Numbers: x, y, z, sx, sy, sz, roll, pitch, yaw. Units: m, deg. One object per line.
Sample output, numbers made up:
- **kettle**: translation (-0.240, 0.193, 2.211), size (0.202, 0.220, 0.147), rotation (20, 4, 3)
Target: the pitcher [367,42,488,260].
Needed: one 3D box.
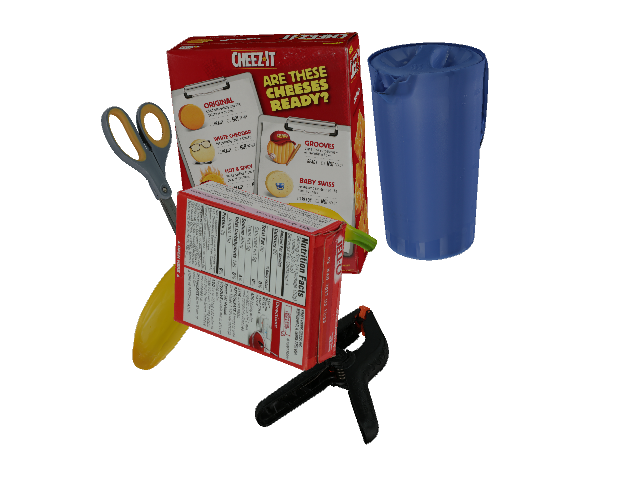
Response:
- **pitcher**: translation (0.135, -0.108, 1.263), size (0.149, 0.243, 0.145), rotation (-4, 25, 0)

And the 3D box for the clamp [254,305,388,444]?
- **clamp**: translation (0.027, 0.130, 1.030), size (0.120, 0.039, 0.171), rotation (16, 46, 25)

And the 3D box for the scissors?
- **scissors**: translation (-0.172, -0.072, 1.206), size (0.016, 0.201, 0.096), rotation (-20, 21, 43)

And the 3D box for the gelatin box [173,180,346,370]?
- **gelatin box**: translation (-0.032, 0.016, 0.536), size (0.089, 0.073, 0.030), rotation (17, 25, 30)

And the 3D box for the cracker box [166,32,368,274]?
- **cracker box**: translation (-0.043, -0.079, 0.979), size (0.164, 0.214, 0.072), rotation (1, 23, 12)

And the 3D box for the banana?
- **banana**: translation (-0.061, 0.024, 0.752), size (0.198, 0.069, 0.037), rotation (-27, 14, 8)
